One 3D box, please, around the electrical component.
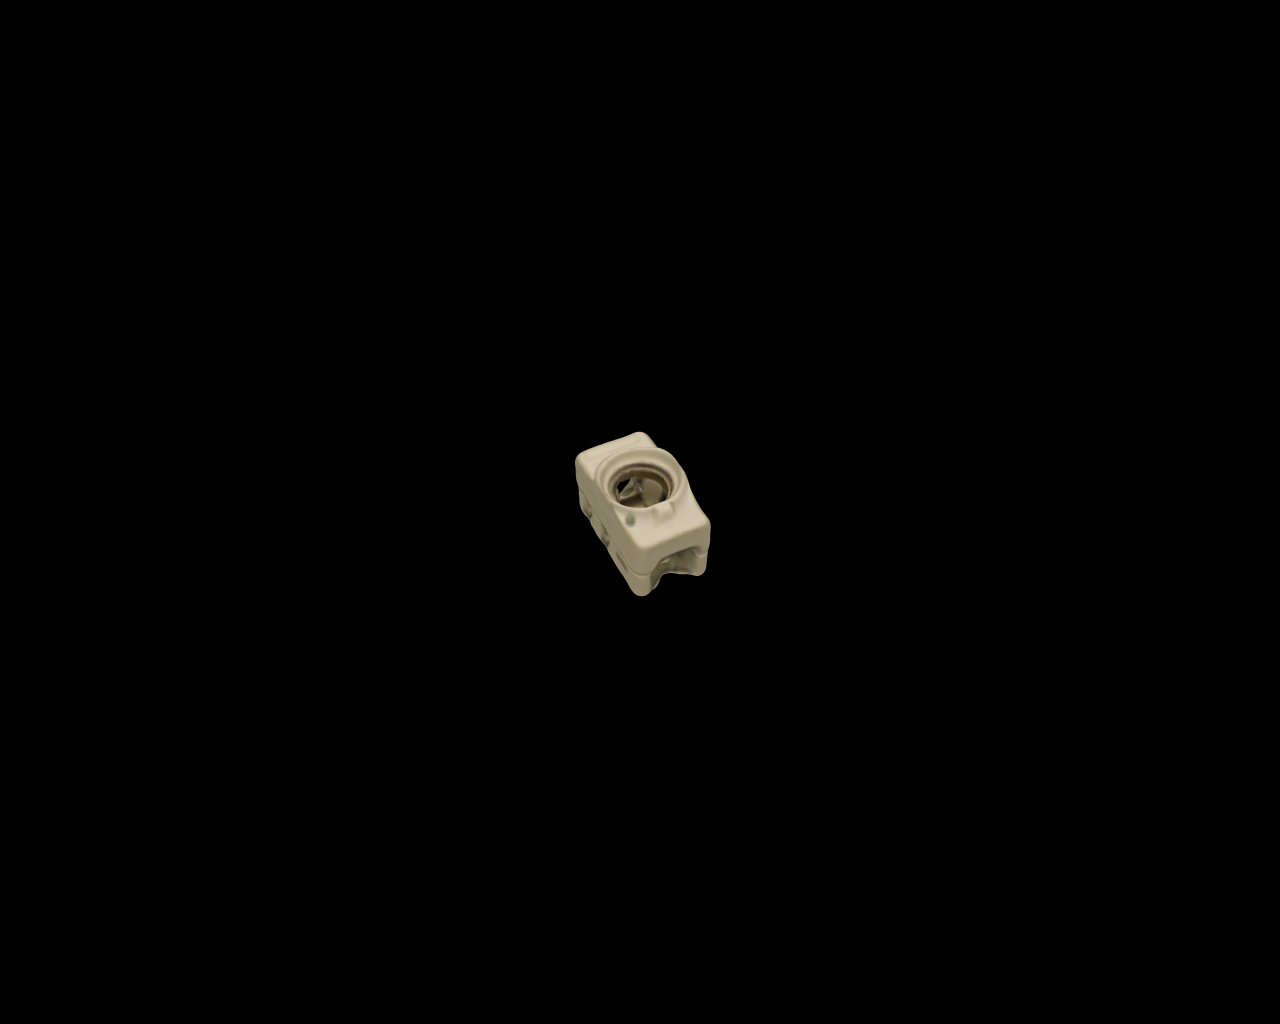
[{"bbox_3d":[0.001,-0.003,0.650,0.050,0.055,0.090,-20,50,-17],"label":"electrical component"}]
